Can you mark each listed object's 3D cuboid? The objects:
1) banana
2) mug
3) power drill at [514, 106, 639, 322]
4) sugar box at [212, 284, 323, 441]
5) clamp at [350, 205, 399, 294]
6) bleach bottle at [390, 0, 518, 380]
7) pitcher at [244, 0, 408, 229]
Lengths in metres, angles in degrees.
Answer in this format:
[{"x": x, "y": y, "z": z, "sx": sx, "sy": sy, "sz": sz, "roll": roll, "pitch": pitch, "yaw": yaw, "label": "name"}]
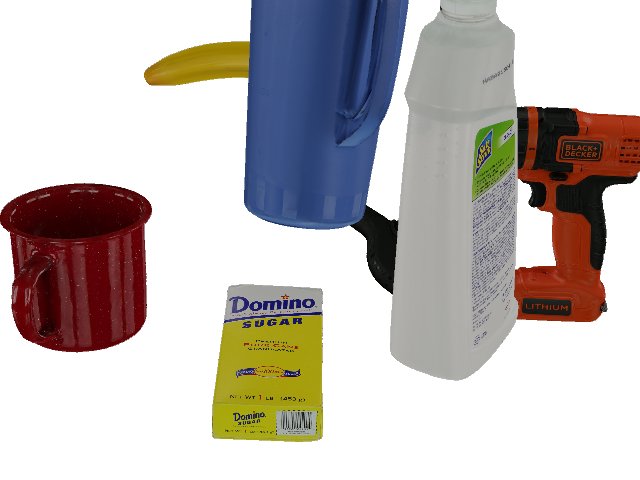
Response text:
[{"x": -0.080, "y": -0.173, "z": 1.072, "sx": 0.198, "sy": 0.037, "sz": 0.069, "roll": 10, "pitch": 44, "yaw": 20, "label": "banana"}, {"x": -0.156, "y": 0.023, "z": 0.669, "sx": 0.093, "sy": 0.081, "sz": 0.117, "roll": 8, "pitch": 25, "yaw": 13, "label": "mug"}, {"x": 0.184, "y": -0.024, "z": 0.912, "sx": 0.184, "sy": 0.188, "sz": 0.057, "roll": 4, "pitch": 28, "yaw": 4, "label": "power drill"}, {"x": -0.044, "y": 0.104, "z": 0.953, "sx": 0.093, "sy": 0.048, "sz": 0.176, "roll": 3, "pitch": 34, "yaw": -2, "label": "sugar box"}, {"x": 0.073, "y": -0.007, "z": 1.106, "sx": 0.164, "sy": 0.210, "sz": 0.036, "roll": -5, "pitch": -36, "yaw": -15, "label": "clamp"}, {"x": 0.087, "y": -0.040, "z": 0.651, "sx": 0.068, "sy": 0.251, "sz": 0.102, "roll": 17, "pitch": 37, "yaw": 26, "label": "bleach bottle"}, {"x": 0.003, "y": -0.135, "z": 0.905, "sx": 0.145, "sy": 0.243, "sz": 0.149, "roll": 9, "pitch": 15, "yaw": 11, "label": "pitcher"}]
